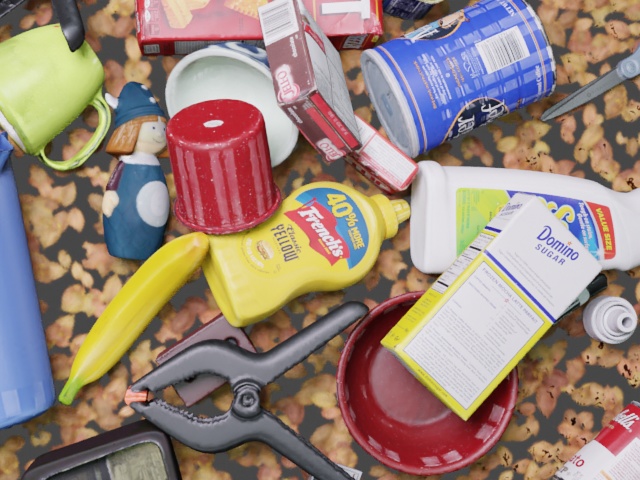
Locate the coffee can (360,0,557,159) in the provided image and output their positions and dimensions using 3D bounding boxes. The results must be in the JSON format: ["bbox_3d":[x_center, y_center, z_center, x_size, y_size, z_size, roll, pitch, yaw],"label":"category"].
[{"bbox_3d":[0.120,-0.145,0.934,0.140,0.103,0.103,-25,91,-6],"label":"coffee can"}]

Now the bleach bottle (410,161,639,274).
[{"bbox_3d":[0.210,-0.021,0.956,0.250,0.068,0.102,-1,101,-9],"label":"bleach bottle"}]

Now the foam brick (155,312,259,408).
[{"bbox_3d":[-0.097,0.102,0.934,0.078,0.051,0.053,-34,93,-5],"label":"foam brick"}]

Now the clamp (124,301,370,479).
[{"bbox_3d":[-0.055,0.141,0.892,0.210,0.036,0.164,-5,88,-5],"label":"clamp"}]

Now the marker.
[{"bbox_3d":[0.216,0.063,0.963,0.121,0.020,0.020,-31,92,-24],"label":"marker"}]

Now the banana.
[{"bbox_3d":[-0.154,0.059,0.910,0.037,0.069,0.198,33,108,-24],"label":"banana"}]

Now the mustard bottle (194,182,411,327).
[{"bbox_3d":[-0.006,0.001,0.928,0.191,0.058,0.096,-19,74,-22],"label":"mustard bottle"}]

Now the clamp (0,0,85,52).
[{"bbox_3d":[-0.245,-0.220,0.899,0.120,0.039,0.171,1,52,2],"label":"clamp"}]

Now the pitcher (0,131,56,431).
[{"bbox_3d":[-0.307,0.037,0.886,0.144,0.149,0.243,-14,93,-21],"label":"pitcher"}]

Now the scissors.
[{"bbox_3d":[0.289,-0.180,0.994,0.201,0.016,0.096,-15,89,-5],"label":"scissors"}]

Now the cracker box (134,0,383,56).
[{"bbox_3d":[-0.056,-0.250,0.934,0.213,0.072,0.164,-3,90,-6],"label":"cracker box"}]

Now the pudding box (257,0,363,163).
[{"bbox_3d":[-0.008,-0.132,0.868,0.039,0.090,0.113,-21,55,16],"label":"pudding box"}]

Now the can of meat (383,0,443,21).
[{"bbox_3d":[0.089,-0.251,0.942,0.057,0.084,0.102,15,87,-5],"label":"can of meat"}]

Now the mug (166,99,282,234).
[{"bbox_3d":[-0.088,-0.069,0.889,0.093,0.117,0.081,-25,129,-25],"label":"mug"}]

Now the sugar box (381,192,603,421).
[{"bbox_3d":[0.145,0.054,0.899,0.093,0.048,0.176,45,84,-14],"label":"sugar box"}]

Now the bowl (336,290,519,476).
[{"bbox_3d":[0.091,0.124,0.949,0.162,0.055,0.162,0,89,-5],"label":"bowl"}]

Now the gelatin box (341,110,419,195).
[{"bbox_3d":[0.041,-0.077,0.939,0.089,0.073,0.030,39,86,-4],"label":"gelatin box"}]

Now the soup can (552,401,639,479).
[{"bbox_3d":[0.269,0.204,0.958,0.102,0.068,0.068,-42,93,-4],"label":"soup can"}]
